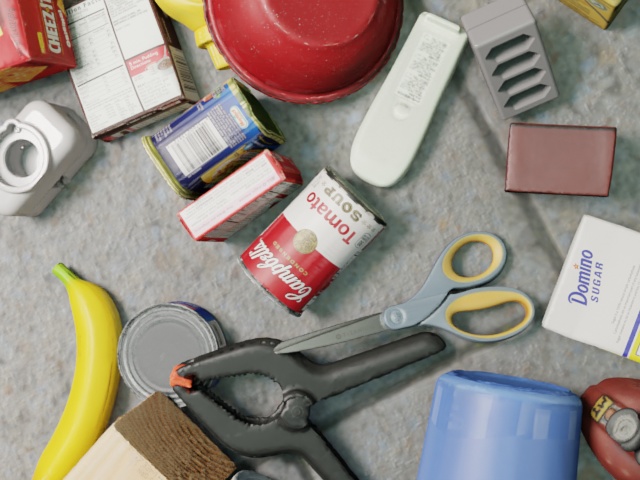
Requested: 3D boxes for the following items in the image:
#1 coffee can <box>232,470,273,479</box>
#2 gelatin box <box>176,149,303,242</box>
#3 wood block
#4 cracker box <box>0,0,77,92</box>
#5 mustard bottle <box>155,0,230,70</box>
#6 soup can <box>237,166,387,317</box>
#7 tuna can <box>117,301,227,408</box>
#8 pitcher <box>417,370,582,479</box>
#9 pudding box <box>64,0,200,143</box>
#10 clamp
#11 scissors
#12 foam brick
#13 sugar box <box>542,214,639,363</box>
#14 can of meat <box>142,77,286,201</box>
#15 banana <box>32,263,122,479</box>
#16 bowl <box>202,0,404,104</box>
[{"bbox_3d":[-0.068,0.266,0.828,0.103,0.102,0.140,39,97,8],"label":"coffee can"},{"bbox_3d":[-0.061,-0.034,0.838,0.089,0.073,0.030,-35,84,9],"label":"gelatin box"},{"bbox_3d":[-0.174,0.228,0.836,0.090,0.090,0.206,44,108,4],"label":"wood block"},{"bbox_3d":[-0.318,-0.193,0.869,0.214,0.072,0.164,-13,88,22],"label":"cracker box"},{"bbox_3d":[-0.093,-0.230,0.848,0.096,0.058,0.191,-12,89,-10],"label":"mustard bottle"},{"bbox_3d":[-0.005,0.001,0.832,0.068,0.068,0.102,45,97,7],"label":"soup can"},{"bbox_3d":[-0.119,0.093,0.871,0.086,0.033,0.086,0,91,11],"label":"tuna can"},{"bbox_3d":[0.130,0.224,0.775,0.149,0.145,0.243,8,89,5],"label":"pitcher"},{"bbox_3d":[-0.161,-0.148,0.874,0.090,0.039,0.113,-21,84,13],"label":"pudding box"},{"bbox_3d":[-0.010,0.122,0.834,0.210,0.036,0.164,21,92,-4],"label":"clamp"},{"bbox_3d":[0.065,0.041,0.824,0.201,0.016,0.096,0,79,-1],"label":"scissors"},{"bbox_3d":[0.180,-0.059,0.804,0.078,0.053,0.051,4,91,12],"label":"foam brick"},{"bbox_3d":[0.264,0.053,0.793,0.176,0.048,0.093,21,94,13],"label":"sugar box"},{"bbox_3d":[-0.079,-0.077,0.828,0.084,0.102,0.057,-35,85,7],"label":"can of meat"},{"bbox_3d":[-0.198,0.121,0.888,0.070,0.037,0.198,7,90,32],"label":"banana"},{"bbox_3d":[-0.006,-0.187,0.806,0.162,0.055,0.162,0,90,-13],"label":"bowl"}]
